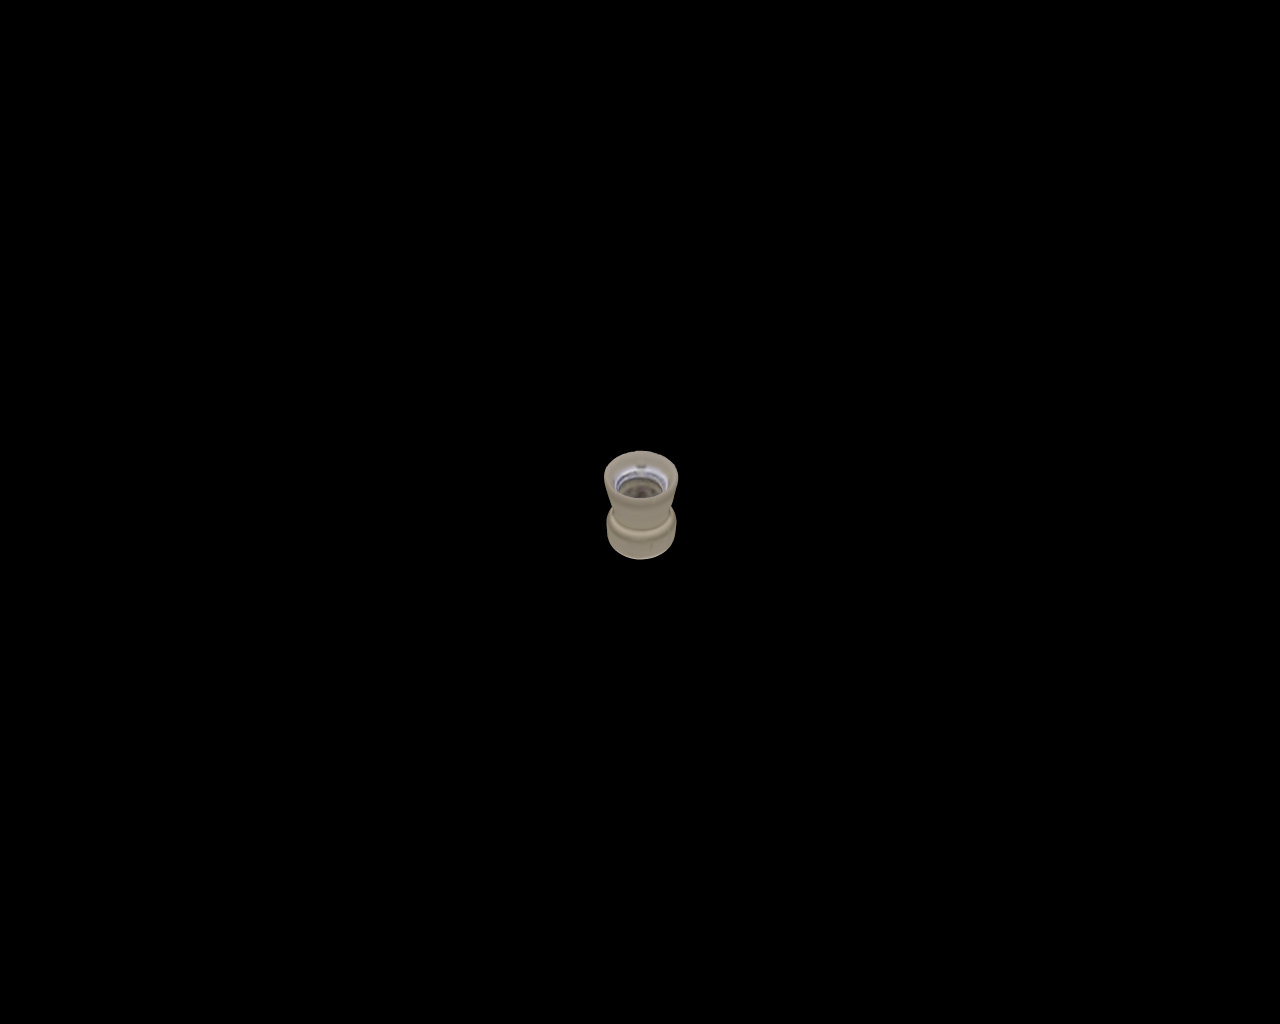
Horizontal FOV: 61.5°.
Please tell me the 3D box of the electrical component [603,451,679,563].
[{"bbox_3d":[0.001,-0.003,0.650,0.045,0.055,0.045,0,44,0],"label":"electrical component"}]
